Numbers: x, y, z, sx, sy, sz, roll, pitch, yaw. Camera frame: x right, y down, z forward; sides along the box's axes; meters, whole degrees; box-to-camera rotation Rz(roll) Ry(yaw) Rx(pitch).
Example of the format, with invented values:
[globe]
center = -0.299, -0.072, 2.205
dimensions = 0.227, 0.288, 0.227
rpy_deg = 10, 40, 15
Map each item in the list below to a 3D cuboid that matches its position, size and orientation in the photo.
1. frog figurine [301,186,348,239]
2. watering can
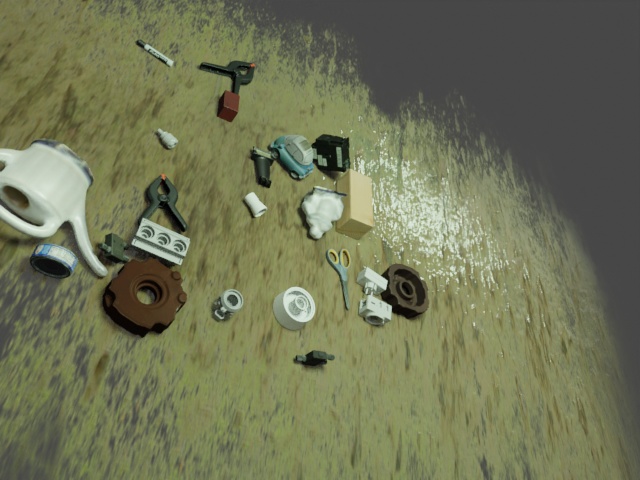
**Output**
[frog figurine]
center = 0.005, -0.081, 1.606
dimensions = 0.137, 0.123, 0.160
rpy_deg = 14, 89, -41
[watering can]
center = -0.577, -0.084, 1.134
dimensions = 0.343, 0.103, 0.230
rpy_deg = 43, 40, -26
